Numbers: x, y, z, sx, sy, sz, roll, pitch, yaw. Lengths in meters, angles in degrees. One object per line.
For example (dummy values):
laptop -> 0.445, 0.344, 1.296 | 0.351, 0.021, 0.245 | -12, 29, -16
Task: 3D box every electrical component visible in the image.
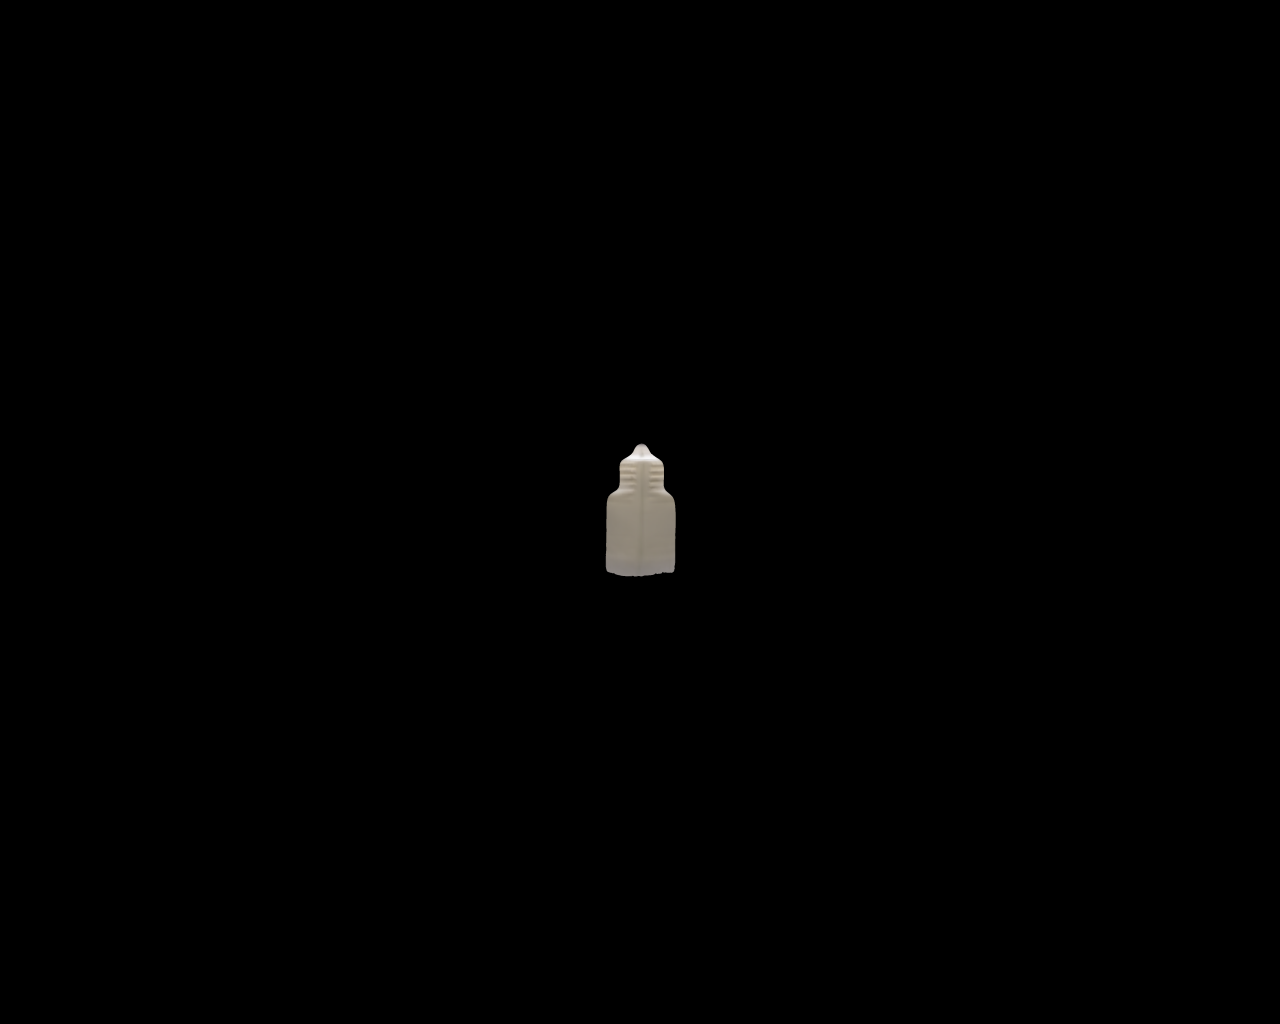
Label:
electrical component -> 0.001, -0.003, 0.650 | 0.043, 0.081, 0.043 | 0, 4, 0
